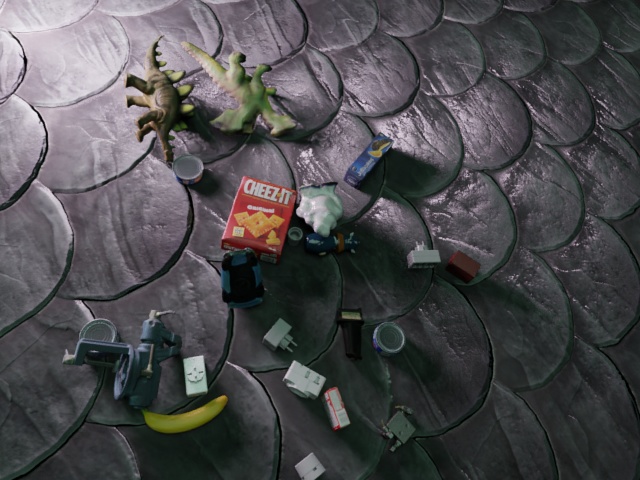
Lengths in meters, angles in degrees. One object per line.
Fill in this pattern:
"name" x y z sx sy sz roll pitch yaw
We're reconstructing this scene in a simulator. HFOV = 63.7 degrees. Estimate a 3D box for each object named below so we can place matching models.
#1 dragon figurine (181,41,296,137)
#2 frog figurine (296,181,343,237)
"dragon figurine" -0.262 -0.437 1.580 0.409 0.247 0.120 19 -22 -10
"frog figurine" 0.004 -0.073 1.445 0.137 0.162 0.120 3 -28 -31
